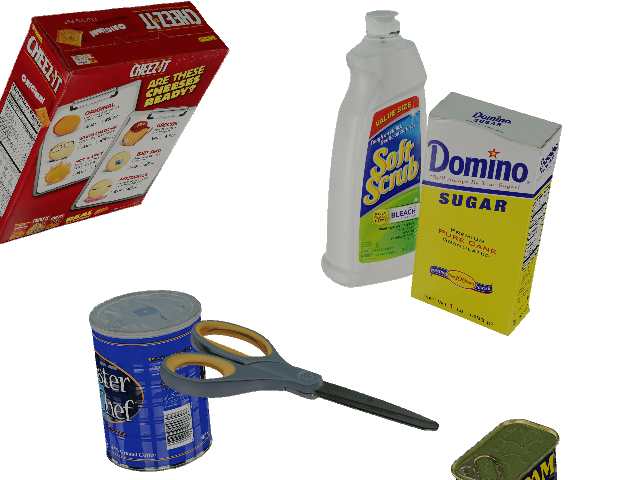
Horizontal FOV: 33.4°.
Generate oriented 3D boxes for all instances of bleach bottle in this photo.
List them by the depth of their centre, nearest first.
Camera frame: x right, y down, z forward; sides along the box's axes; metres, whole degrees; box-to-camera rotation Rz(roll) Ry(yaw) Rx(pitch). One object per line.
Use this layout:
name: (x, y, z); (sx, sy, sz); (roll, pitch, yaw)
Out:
bleach bottle: (0.051, -0.087, 1.001); (0.102, 0.251, 0.068); (-11, 24, -22)

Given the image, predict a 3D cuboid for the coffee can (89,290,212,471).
coffee can: (-0.158, 0.130, 1.003); (0.103, 0.140, 0.103); (-3, 18, 1)

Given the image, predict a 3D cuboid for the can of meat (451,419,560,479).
can of meat: (0.160, 0.215, 0.906); (0.058, 0.084, 0.101); (13, 30, 41)

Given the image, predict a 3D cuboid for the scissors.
scissors: (-0.027, 0.102, 0.728); (0.202, 0.016, 0.096); (24, 32, 37)

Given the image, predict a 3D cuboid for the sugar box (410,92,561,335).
sugar box: (0.124, -0.018, 0.825); (0.093, 0.176, 0.048); (21, 42, 26)

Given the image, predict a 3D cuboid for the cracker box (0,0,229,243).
cracker box: (-0.197, -0.103, 0.922); (0.163, 0.072, 0.214); (-20, -25, -45)
